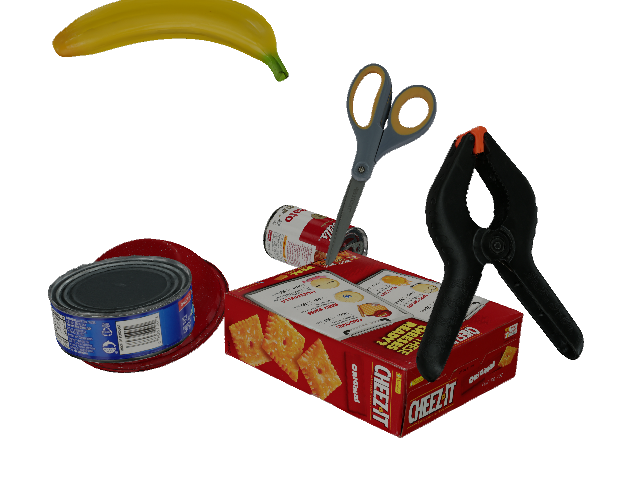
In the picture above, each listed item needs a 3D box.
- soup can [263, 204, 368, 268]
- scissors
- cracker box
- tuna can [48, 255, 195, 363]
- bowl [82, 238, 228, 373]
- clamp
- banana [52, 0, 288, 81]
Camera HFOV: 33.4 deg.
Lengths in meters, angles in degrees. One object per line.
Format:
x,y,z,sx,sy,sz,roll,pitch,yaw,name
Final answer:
-0.006,0.004,1.217,0.102,0.068,0.068,20,11,34,soup can
0.059,-0.072,1.019,0.096,0.202,0.016,3,-12,7,scissors
0.044,0.084,0.948,0.214,0.072,0.163,20,27,41,cracker box
-0.119,0.041,0.645,0.086,0.034,0.086,-3,22,1,tuna can
-0.171,0.048,1.011,0.162,0.055,0.162,-8,41,7,bowl
0.104,0.013,0.718,0.120,0.171,0.039,-15,-4,-23,clamp
-0.122,-0.178,0.898,0.198,0.069,0.037,5,-34,-1,banana
